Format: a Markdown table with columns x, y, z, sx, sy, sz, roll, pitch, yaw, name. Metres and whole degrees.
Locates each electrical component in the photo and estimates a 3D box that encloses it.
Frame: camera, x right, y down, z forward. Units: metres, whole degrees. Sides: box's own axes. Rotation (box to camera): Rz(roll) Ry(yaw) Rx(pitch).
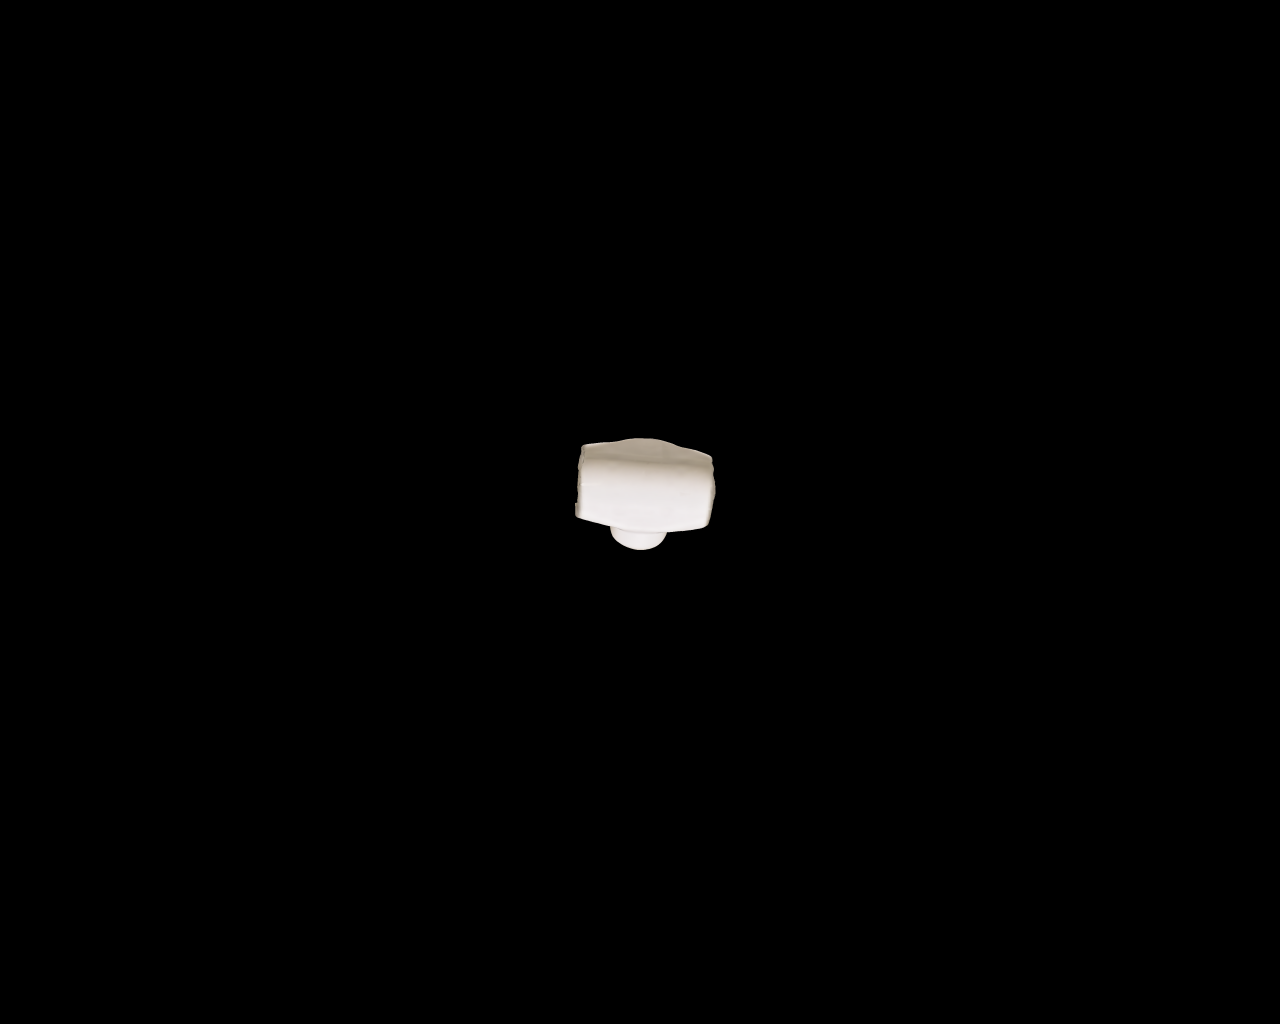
| x | y | z | sx | sy | sz | roll | pitch | yaw | name |
| --- | --- | --- | --- | --- | --- | --- | --- | --- | --- |
| 0.001 | -0.003 | 0.650 | 0.077 | 0.079 | 0.044 | 4 | 44 | -4 | electrical component |
